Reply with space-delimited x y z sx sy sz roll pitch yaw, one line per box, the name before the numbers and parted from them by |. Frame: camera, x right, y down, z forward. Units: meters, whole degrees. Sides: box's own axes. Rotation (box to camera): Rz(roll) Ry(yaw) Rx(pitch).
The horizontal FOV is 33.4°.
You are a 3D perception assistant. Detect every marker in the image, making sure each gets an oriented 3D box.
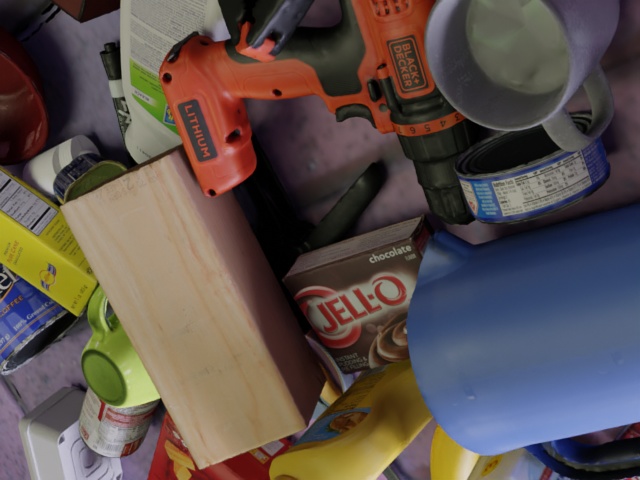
marker | -0.155 -0.100 0.862 0.020 0.020 0.121 8 120 36

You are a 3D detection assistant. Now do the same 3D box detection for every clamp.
clamp | -0.005 0.001 0.788 0.120 0.039 0.171 14 127 33
clamp | -0.030 -0.212 0.625 0.165 0.036 0.210 16 94 37

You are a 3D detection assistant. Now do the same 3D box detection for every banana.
banana | 0.115 0.184 0.799 0.070 0.037 0.198 19 126 31

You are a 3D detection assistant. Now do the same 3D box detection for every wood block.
wood block | -0.085 0.041 0.754 0.090 0.090 0.206 -24 100 14

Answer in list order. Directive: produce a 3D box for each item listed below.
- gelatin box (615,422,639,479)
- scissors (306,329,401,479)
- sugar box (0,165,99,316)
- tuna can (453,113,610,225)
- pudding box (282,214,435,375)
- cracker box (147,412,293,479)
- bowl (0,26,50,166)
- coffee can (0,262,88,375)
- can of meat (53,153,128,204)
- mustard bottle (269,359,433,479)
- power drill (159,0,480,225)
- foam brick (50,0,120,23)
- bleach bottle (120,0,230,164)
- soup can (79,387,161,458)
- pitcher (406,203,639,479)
gelatin box | 0.234 0.147 0.683 0.089 0.030 0.073 38 134 16
scissors | 0.020 0.161 0.879 0.096 0.016 0.202 -17 104 45
sugar box | -0.266 -0.011 0.937 0.176 0.048 0.093 34 148 -6
tuna can | 0.123 -0.042 0.621 0.086 0.086 0.034 -7 112 42
pudding box | 0.043 0.040 0.747 0.114 0.039 0.090 -20 114 31
cracker box | -0.082 0.253 0.979 0.164 0.072 0.214 36 134 18
bowl | -0.297 -0.138 0.905 0.162 0.055 0.162 10 141 8
coffee can | -0.305 0.042 1.012 0.140 0.102 0.103 49 135 4
can of meat | -0.166 -0.020 0.861 0.102 0.057 0.084 53 169 -23
mustard bottle | 0.020 0.143 0.742 0.096 0.191 0.058 -28 97 46
power drill | 0.004 -0.081 0.683 0.188 0.057 0.184 -10 113 20
foam brick | -0.158 -0.199 0.764 0.053 0.078 0.051 37 132 14
bleach bottle | -0.105 -0.136 0.769 0.103 0.068 0.251 33 134 15
soup can | -0.186 0.152 1.006 0.068 0.068 0.102 40 134 14
pitcher | 0.184 0.049 0.603 0.243 0.149 0.145 -19 61 41
